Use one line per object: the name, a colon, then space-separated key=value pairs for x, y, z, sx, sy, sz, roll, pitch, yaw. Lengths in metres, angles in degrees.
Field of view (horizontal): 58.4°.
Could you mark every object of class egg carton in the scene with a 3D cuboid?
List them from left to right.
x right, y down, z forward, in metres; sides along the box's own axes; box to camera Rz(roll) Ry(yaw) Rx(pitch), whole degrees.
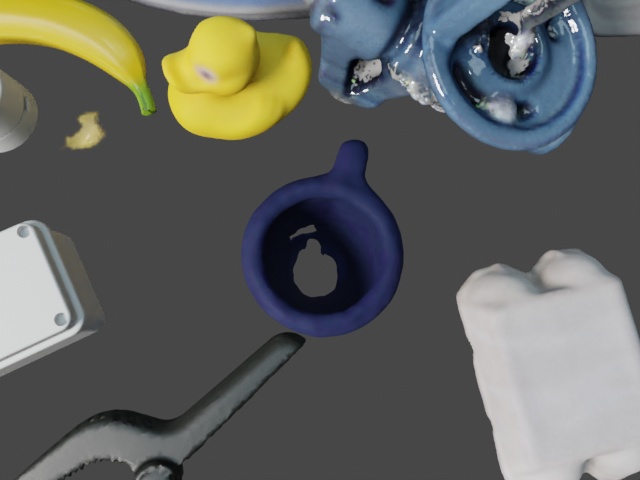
egg carton: x=0.152 y=0.084 z=0.372 sx=0.107 sy=0.069 sz=0.150 roll=-14 pitch=83 yaw=-5

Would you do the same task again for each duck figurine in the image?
duck figurine: x=-0.056 y=-0.116 z=0.381 sx=0.104 sy=0.086 sz=0.077 roll=-19 pitch=83 yaw=-6

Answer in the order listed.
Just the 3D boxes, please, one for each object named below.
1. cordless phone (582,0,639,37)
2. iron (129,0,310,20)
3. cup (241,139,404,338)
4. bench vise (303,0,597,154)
cordless phone: x=0.255 y=-0.214 z=0.363 sx=0.147 sy=0.185 sz=0.094 roll=-10 pitch=82 yaw=-4
iron: x=-0.060 y=-0.227 z=0.370 sx=0.258 sy=0.141 sz=0.119 roll=-7 pitch=82 yaw=-4
cup: x=0.003 y=0.001 z=0.363 sx=0.091 sy=0.095 sz=0.118 roll=16 pitch=81 yaw=0
bench vise: x=0.079 y=-0.118 z=0.322 sx=0.207 sy=0.219 sz=0.121 roll=4 pitch=81 yaw=-2
